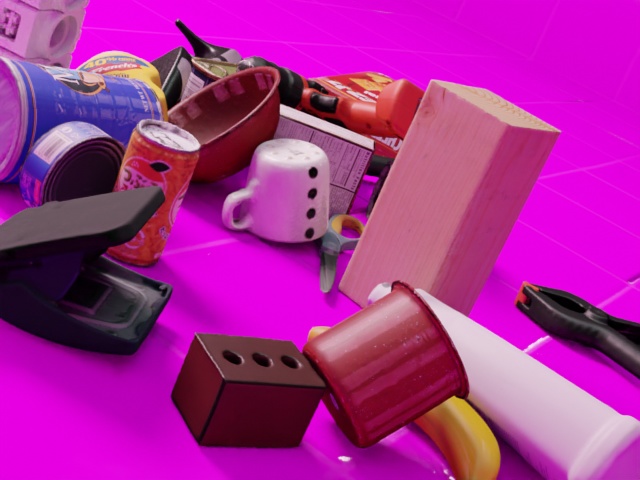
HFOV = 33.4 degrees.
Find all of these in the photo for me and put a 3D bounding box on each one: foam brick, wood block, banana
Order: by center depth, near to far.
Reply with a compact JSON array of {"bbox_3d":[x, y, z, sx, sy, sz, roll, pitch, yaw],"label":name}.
[{"bbox_3d":[-0.046,0.097,0.682,0.078,0.051,0.053,9,25,-35],"label":"foam brick"},{"bbox_3d":[0.069,0.118,0.772,0.069,0.037,0.198,7,25,-43],"label":"banana"},{"bbox_3d":[0.110,-0.024,0.929,0.091,0.206,0.090,37,24,34],"label":"wood block"}]

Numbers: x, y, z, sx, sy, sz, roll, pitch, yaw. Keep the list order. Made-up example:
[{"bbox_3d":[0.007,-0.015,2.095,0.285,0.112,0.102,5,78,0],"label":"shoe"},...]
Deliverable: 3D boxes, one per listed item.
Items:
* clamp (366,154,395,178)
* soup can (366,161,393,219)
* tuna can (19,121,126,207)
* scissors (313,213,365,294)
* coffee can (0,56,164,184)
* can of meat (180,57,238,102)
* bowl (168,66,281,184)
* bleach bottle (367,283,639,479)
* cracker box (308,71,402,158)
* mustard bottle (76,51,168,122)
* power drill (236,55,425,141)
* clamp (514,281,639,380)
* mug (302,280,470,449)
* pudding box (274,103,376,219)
[{"bbox_3d":[0.010,-0.106,1.272,0.165,0.036,0.209,33,25,24],"label":"clamp"},{"bbox_3d":[0.110,-0.037,1.162,0.102,0.068,0.068,21,20,-7],"label":"soup can"},{"bbox_3d":[-0.193,-0.050,0.841,0.034,0.086,0.085,34,22,30],"label":"tuna can"},{"bbox_3d":[-0.007,0.001,1.017,0.096,0.016,0.201,25,20,10],"label":"scissors"},{"bbox_3d":[-0.218,-0.095,0.902,0.140,0.103,0.103,2,29,-46],"label":"coffee can"},{"bbox_3d":[-0.108,-0.150,1.184,0.057,0.084,0.101,38,24,34],"label":"can of meat"},{"bbox_3d":[-0.098,-0.104,1.049,0.055,0.162,0.162,59,5,-26],"label":"bowl"},{"bbox_3d":[0.127,0.104,0.802,0.251,0.068,0.102,37,-12,36],"label":"bleach bottle"},{"bbox_3d":[0.084,-0.166,1.454,0.164,0.072,0.213,30,22,18],"label":"cracker box"},{"bbox_3d":[-0.213,-0.155,1.112,0.096,0.058,0.192,-9,26,-8],"label":"mustard bottle"},{"bbox_3d":[0.024,-0.144,1.131,0.188,0.057,0.184,14,-5,38],"label":"power drill"},{"bbox_3d":[0.276,0.092,1.063,0.171,0.039,0.120,19,15,8],"label":"clamp"},{"bbox_3d":[0.037,0.084,0.728,0.081,0.093,0.117,-29,20,-12],"label":"mug"},{"bbox_3d":[-0.009,-0.079,1.106,0.113,0.090,0.039,21,21,-6],"label":"pudding box"}]
